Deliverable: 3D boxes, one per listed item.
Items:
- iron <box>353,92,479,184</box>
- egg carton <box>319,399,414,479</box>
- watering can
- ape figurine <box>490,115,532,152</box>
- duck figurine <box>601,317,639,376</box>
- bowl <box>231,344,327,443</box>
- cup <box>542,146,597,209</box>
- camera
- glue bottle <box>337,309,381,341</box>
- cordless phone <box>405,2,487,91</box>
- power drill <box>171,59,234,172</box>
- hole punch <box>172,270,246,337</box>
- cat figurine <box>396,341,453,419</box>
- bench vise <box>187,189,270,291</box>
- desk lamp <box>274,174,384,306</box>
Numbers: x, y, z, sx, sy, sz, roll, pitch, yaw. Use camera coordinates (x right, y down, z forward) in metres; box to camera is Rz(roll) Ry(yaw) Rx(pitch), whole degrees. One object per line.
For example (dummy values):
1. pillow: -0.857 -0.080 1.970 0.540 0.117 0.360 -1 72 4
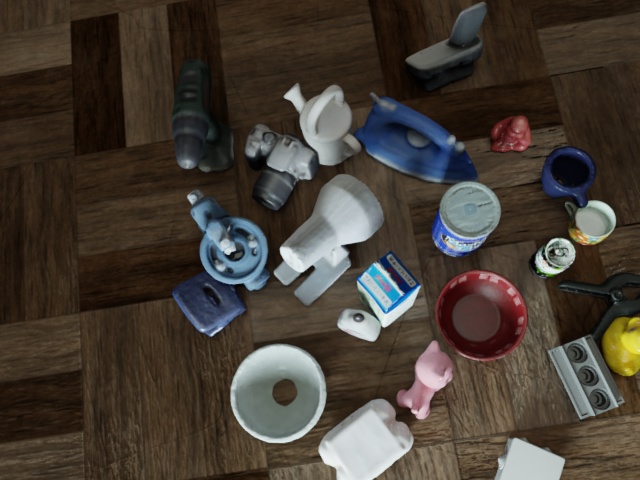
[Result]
1. iron: 0.195 -0.194 1.082 0.258 0.141 0.119 28 79 11
2. egg carton: 0.078 0.350 0.985 0.150 0.069 0.107 -38 76 -6
3. watering can: 0.005 -0.226 1.078 0.172 0.194 0.101 19 77 9
4. ape figurine: 0.372 -0.209 1.098 0.077 0.092 0.076 38 81 13
5. duck figurine: 0.536 0.180 0.986 0.077 0.086 0.104 13 77 8
6. bowl: -0.069 0.270 1.015 0.167 0.075 0.167 -1 75 4
7. cup: 0.456 -0.104 1.062 0.091 0.095 0.117 -18 75 0
8. camera: -0.092 -0.139 1.111 0.143 0.101 0.137 26 79 11
9. glue bottle: 0.066 0.142 0.987 0.078 0.173 0.037 16 77 9
10. cordless phone: 0.246 -0.384 1.106 0.147 0.185 0.094 -27 75 -3
11. power drill: -0.222 -0.209 1.083 0.075 0.208 0.229 -5 75 3
12. hole punch: -0.204 0.109 1.059 0.101 0.091 0.108 -39 76 -6
13. cat figurine: 0.185 0.241 0.980 0.067 0.118 0.128 28 79 11
14. bench vise: -0.185 -0.006 1.021 0.207 0.220 0.121 34 80 12
15. desk lamp: 0.009 0.004 1.007 0.118 0.213 0.203 43 82 14
